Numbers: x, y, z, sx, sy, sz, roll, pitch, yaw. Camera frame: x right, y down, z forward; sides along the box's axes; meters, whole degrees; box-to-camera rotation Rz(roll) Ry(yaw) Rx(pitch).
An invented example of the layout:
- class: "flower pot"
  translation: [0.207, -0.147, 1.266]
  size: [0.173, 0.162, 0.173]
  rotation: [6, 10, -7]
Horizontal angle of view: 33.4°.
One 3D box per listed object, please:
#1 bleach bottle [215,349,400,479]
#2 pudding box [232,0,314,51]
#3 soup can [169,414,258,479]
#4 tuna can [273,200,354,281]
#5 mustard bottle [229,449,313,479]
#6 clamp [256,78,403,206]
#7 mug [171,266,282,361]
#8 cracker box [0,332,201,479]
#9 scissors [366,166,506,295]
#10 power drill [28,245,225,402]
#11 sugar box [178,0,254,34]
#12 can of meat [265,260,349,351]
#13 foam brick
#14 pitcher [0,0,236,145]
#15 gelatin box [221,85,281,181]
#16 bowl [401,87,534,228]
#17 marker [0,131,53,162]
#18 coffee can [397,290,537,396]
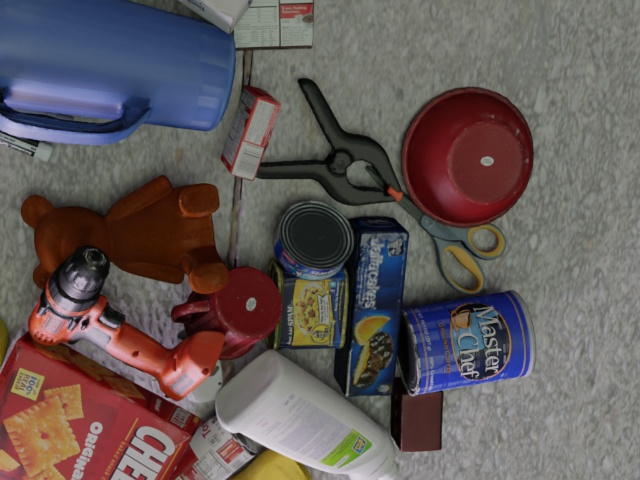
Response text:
- class: "bleach bottle"
  translation: [0.001, 0.225, 1.235]
  size: [0.103, 0.068, 0.250]
  rotation: [-43, 125, 11]
- class: "pudding box"
  translation: [-0.052, -0.254, 1.108]
  size: [0.090, 0.039, 0.113]
  rotation: [-3, 105, -10]
- class: "soup can"
  translation: [-0.131, 0.253, 1.229]
  size: [0.102, 0.068, 0.068]
  rotation: [-40, 110, 1]
- class: "tuna can"
  translation: [-0.008, 0.001, 1.172]
  size: [0.086, 0.034, 0.086]
  rotation: [8, 60, -14]
- class: "mustard bottle"
  translation: [-0.097, 0.327, 1.264]
  size: [0.191, 0.058, 0.096]
  rotation: [-32, 116, -1]
- class: "clamp"
  translation: [0.019, -0.099, 1.171]
  size: [0.171, 0.039, 0.120]
  rotation: [20, 106, -15]
- class: "mug"
  translation: [-0.102, 0.077, 1.151]
  size: [0.117, 0.082, 0.093]
  rotation: [4, 70, -26]
- class: "cracker box"
  translation: [-0.264, 0.220, 1.161]
  size: [0.213, 0.072, 0.164]
  rotation: [29, 99, -1]
- class: "scissors"
  translation: [0.143, -0.028, 1.231]
  size: [0.096, 0.016, 0.201]
  rotation: [-36, 105, -7]
- class: "power drill"
  translation: [-0.195, 0.087, 1.092]
  size: [0.187, 0.185, 0.057]
  rotation: [30, 54, -13]
- class: "sugar box"
  translation: [-0.078, -0.301, 1.047]
  size: [0.093, 0.048, 0.176]
  rotation: [33, 76, -3]
- class: "can of meat"
  translation: [-0.015, 0.075, 1.206]
  size: [0.083, 0.057, 0.102]
  rotation: [0, 107, -14]
- class: "foam brick"
  translation: [0.115, 0.208, 1.277]
  size: [0.051, 0.053, 0.078]
  rotation: [-4, 106, -11]
- class: "pitcher"
  translation: [-0.211, -0.170, 1.047]
  size: [0.242, 0.145, 0.149]
  rotation: [9, 101, -18]
- class: "gelatin box"
  translation: [-0.074, -0.114, 1.127]
  size: [0.030, 0.073, 0.089]
  rotation: [17, 101, -18]
- class: "bowl"
  translation: [0.175, -0.088, 1.189]
  size: [0.162, 0.055, 0.162]
  rotation: [-3, 101, -14]
- class: "marker"
  translation: [-0.335, -0.112, 1.100]
  size: [0.121, 0.020, 0.020]
  rotation: [22, 101, -18]
- class: "coffee can"
  translation: [0.165, 0.118, 1.233]
  size: [0.140, 0.103, 0.103]
  rotation: [-8, 108, -9]
